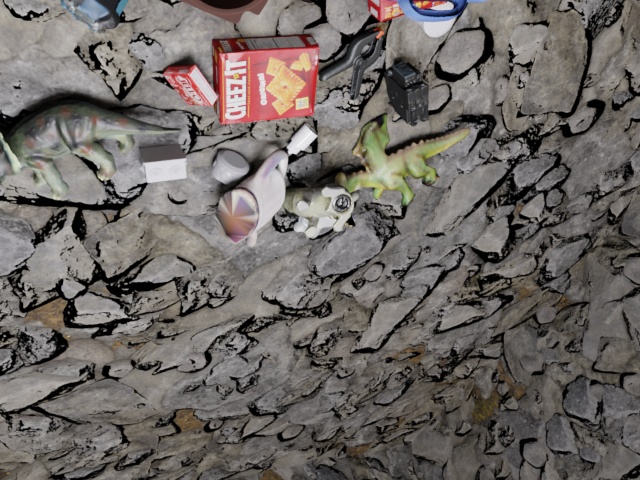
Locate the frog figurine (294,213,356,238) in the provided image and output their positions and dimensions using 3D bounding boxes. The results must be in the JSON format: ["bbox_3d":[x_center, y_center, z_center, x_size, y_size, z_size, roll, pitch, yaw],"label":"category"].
[{"bbox_3d":[0.004,-0.072,1.427,0.137,0.124,0.158,5,165,-44],"label":"frog figurine"}]

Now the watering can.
[{"bbox_3d":[-0.166,-0.065,1.263,0.228,0.104,0.340,-48,167,-52],"label":"watering can"}]

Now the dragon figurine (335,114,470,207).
[{"bbox_3d":[0.202,-0.230,1.373,0.410,0.124,0.239,-44,130,2],"label":"dragon figurine"}]
